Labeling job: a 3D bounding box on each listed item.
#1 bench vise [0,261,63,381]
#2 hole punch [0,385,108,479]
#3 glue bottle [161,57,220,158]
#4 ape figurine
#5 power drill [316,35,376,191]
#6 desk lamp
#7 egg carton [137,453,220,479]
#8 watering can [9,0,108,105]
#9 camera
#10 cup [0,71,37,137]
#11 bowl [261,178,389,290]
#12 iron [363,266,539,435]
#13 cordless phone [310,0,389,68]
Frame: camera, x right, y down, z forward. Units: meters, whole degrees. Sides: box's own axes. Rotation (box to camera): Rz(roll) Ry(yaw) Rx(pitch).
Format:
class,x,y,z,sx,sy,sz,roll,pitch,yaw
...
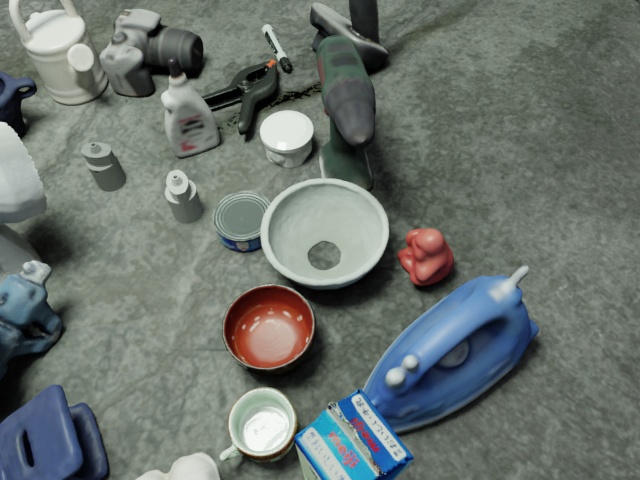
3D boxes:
class,x,y,z,sx,sy,sz,roll,pitch,yaw
bench vise,-0.400,0.093,0.629,0.121,0.220,0.207,9,58,7
hole punch,-0.298,0.228,0.618,0.101,0.091,0.108,-25,60,-14
glue bottle,-0.197,-0.196,0.837,0.078,0.173,0.037,-25,60,-14
ape figurine,0.139,0.015,0.745,0.076,0.092,0.078,13,59,10
power drill,0.037,-0.159,0.788,0.075,0.208,0.229,-8,58,-3
desk lamp,-0.426,-0.019,0.705,0.203,0.214,0.117,-39,64,-21
egg carton,-0.140,0.302,0.581,0.107,0.069,0.150,-20,59,-11
watering can,-0.410,-0.316,0.905,0.172,0.194,0.101,21,60,14
camera,-0.277,-0.321,0.961,0.136,0.101,0.143,11,58,8
cup,-0.491,-0.206,0.895,0.118,0.095,0.091,-21,59,-12
bowl,0.007,0.003,0.765,0.167,0.075,0.167,0,58,1
iron,0.137,0.125,0.646,0.259,0.141,0.118,-34,63,-19
cordless phone,0.047,-0.379,0.942,0.094,0.185,0.147,-37,64,-20
